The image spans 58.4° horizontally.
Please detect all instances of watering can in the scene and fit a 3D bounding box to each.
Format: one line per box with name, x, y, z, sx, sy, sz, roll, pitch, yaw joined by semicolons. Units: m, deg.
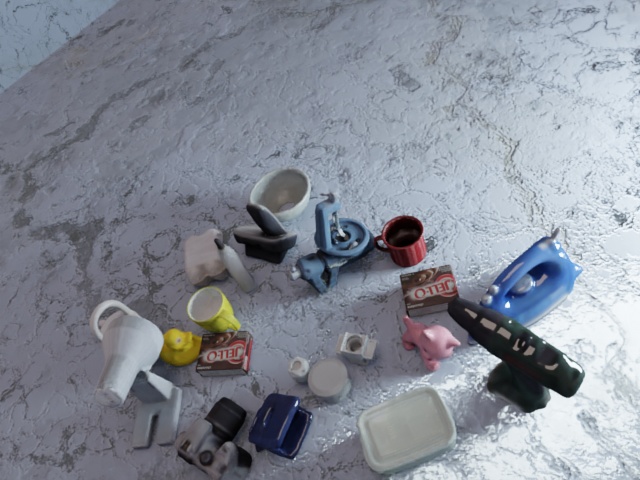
watering can;-0.429;0.204;1.268;0.172;0.194;0.101;-7;51;16

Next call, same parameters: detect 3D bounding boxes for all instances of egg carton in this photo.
egg carton;-0.283;0.043;1.422;0.107;0.070;0.150;-21;49;5

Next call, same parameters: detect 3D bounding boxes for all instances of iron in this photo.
iron;0.370;0.086;1.081;0.258;0.142;0.118;-38;49;-10

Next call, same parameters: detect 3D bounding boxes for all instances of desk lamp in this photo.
desk lamp;-0.370;0.287;1.166;0.117;0.214;0.203;-13;50;12

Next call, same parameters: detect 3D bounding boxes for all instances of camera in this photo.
camera;-0.194;0.378;1.099;0.142;0.101;0.137;19;62;32

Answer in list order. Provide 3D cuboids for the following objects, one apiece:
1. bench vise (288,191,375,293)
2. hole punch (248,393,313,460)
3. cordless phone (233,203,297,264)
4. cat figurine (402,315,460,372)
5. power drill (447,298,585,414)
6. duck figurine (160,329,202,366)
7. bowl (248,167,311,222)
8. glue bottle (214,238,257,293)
bench vise;0.020;0.009;1.229;0.121;0.220;0.208;25;66;35
hole punch;-0.084;0.349;1.086;0.100;0.091;0.109;9;57;28
cordless phone;-0.148;-0.036;1.355;0.147;0.185;0.094;8;57;27
cat figurine;0.205;0.187;1.083;0.067;0.118;0.127;-41;50;-13
power drill;0.323;0.202;0.963;0.228;0.209;0.076;26;66;35
duck figurine;-0.319;0.231;1.276;0.104;0.086;0.077;-14;50;11
bowl;-0.094;-0.102;1.459;0.167;0.075;0.167;-11;50;14
glue bottle;-0.202;0.049;1.316;0.037;0.173;0.078;-34;49;-7
